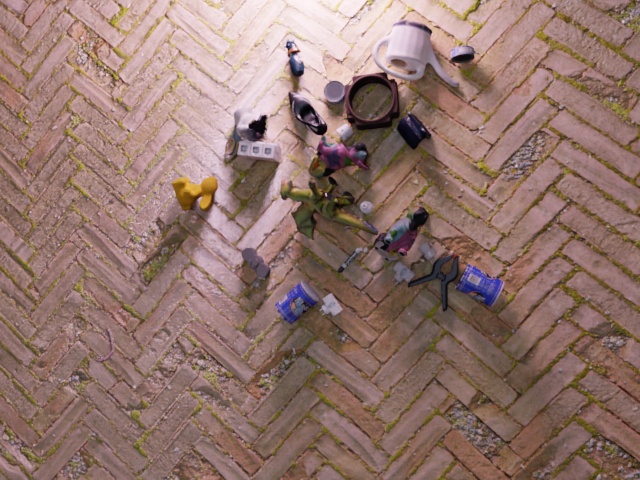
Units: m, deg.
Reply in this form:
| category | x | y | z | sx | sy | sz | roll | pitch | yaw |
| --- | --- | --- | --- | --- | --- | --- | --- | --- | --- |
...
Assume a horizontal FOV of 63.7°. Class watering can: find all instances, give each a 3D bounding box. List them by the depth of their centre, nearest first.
| category | x | y | z | sx | sy | sz | roll | pitch | yaw |
| --- | --- | --- | --- | --- | --- | --- | --- | --- | --- |
| watering can | 0.372 | -0.700 | 1.938 | 0.347 | 0.225 | 0.103 | 13 | -6 | -4 |

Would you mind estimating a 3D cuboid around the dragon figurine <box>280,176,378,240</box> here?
| category | x | y | z | sx | sy | sz | roll | pitch | yaw |
| --- | --- | --- | --- | --- | --- | --- | --- | --- | --- |
| dragon figurine | 0.006 | -0.099 | 1.970 | 0.238 | 0.411 | 0.124 | -47 | -5 | 36 |

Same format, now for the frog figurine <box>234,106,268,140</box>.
| category | x | y | z | sx | sy | sz | roll | pitch | yaw |
| --- | --- | --- | --- | --- | --- | --- | --- | --- | --- |
| frog figurine | -0.290 | -0.469 | 2.069 | 0.160 | 0.139 | 0.120 | 20 | -22 | 38 |
